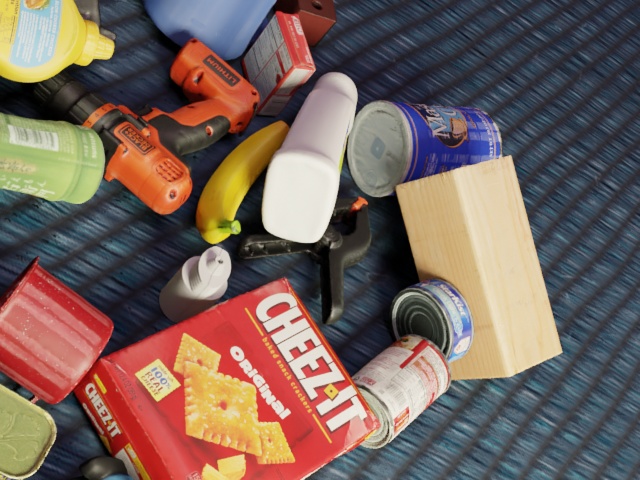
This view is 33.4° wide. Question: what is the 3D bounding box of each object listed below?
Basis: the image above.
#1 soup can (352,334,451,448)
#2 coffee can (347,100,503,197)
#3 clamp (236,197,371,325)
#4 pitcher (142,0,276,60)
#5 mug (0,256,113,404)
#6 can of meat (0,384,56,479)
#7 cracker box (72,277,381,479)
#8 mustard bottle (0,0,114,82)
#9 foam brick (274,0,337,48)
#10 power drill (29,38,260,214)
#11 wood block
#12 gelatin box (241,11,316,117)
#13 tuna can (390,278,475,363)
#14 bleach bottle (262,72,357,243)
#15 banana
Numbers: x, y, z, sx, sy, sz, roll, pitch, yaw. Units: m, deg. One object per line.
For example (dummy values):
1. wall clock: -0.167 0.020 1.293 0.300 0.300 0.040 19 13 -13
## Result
1. soup can: 0.068 0.141 0.998 0.068 0.069 0.102 52 46 6
2. coffee can: 0.115 -0.099 1.175 0.140 0.103 0.103 -1 61 -37
3. clamp: -0.007 0.001 1.064 0.120 0.039 0.171 36 39 -4
4. pitcher: -0.083 -0.313 1.083 0.145 0.243 0.149 51 40 10
5. mug: -0.222 0.083 0.827 0.081 0.093 0.117 39 76 -14
6. can of meat: -0.251 0.141 0.759 0.102 0.084 0.057 34 46 -12
7. cracker box: -0.072 0.141 0.895 0.213 0.072 0.164 -23 76 -44
8. mustard bottle: -0.270 -0.190 0.932 0.191 0.058 0.096 10 84 -35
9. foam brick: -0.019 -0.273 1.237 0.052 0.051 0.078 10 55 -31
10. power drill: -0.161 -0.126 1.031 0.184 0.057 0.187 43 46 4
11. wood block: 0.159 0.029 1.077 0.090 0.091 0.206 -16 92 -40
12. gelatin box: -0.045 -0.186 1.131 0.030 0.089 0.073 2 59 -35
13. tuna can: 0.109 0.083 1.055 0.033 0.086 0.086 -17 71 -40
14. bleach bottle: 0.001 -0.107 1.087 0.068 0.103 0.250 14 38 2
15. banana: -0.079 -0.051 1.031 0.197 0.070 0.037 -71 143 -52
